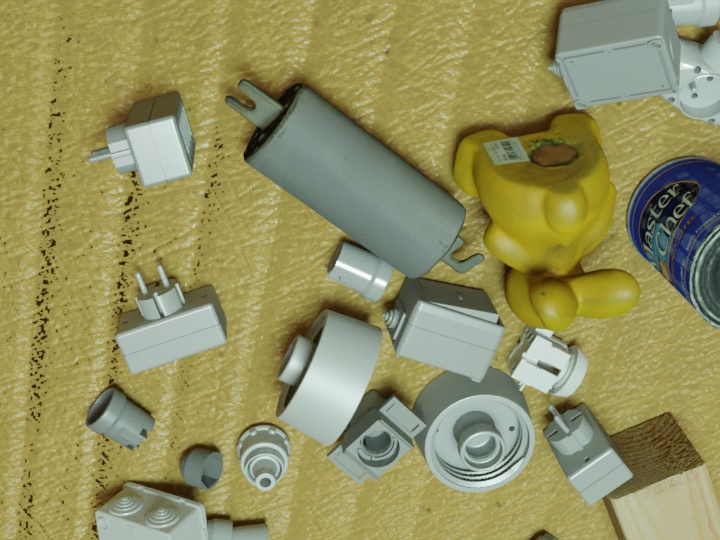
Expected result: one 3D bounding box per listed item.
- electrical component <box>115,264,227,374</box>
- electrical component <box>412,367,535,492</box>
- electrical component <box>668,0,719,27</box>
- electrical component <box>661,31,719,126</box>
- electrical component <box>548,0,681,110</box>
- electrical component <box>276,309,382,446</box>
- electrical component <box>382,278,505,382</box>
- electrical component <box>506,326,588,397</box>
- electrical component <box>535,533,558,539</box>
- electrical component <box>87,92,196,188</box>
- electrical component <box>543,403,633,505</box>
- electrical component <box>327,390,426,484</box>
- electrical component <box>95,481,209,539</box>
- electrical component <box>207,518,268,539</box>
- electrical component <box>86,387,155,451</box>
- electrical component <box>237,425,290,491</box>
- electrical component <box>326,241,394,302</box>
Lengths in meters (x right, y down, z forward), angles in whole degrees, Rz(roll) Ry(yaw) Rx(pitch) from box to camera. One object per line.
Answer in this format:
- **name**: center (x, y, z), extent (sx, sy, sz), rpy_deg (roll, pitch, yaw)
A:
- **electrical component**: center (-0.161, 0.032, 0.885), extent (0.083, 0.047, 0.075), rpy_deg (-18, 111, 0)
- **electrical component**: center (0.103, 0.146, 0.954), extent (0.108, 0.060, 0.108), rpy_deg (-2, 112, -6)
- **electrical component**: center (0.254, -0.209, 0.842), extent (0.046, 0.040, 0.040), rpy_deg (-6, 112, 1)
- **electrical component**: center (0.282, -0.162, 0.853), extent (0.077, 0.044, 0.079), rpy_deg (23, 131, -15)
- **electrical component**: center (0.192, -0.169, 0.824), extent (0.096, 0.061, 0.061), rpy_deg (-6, 144, 27)
- **electrical component**: center (-0.033, 0.084, 0.891), extent (0.060, 0.108, 0.108), rpy_deg (26, 107, -9)
- **electrical component**: center (0.067, 0.043, 0.908), extent (0.096, 0.061, 0.061), rpy_deg (18, 108, -13)
- **electrical component**: center (0.165, 0.081, 0.944), extent (0.055, 0.048, 0.066), rpy_deg (27, 107, -8)
- **electrical component**: center (0.172, 0.285, 1.026), extent (0.045, 0.045, 0.055), rpy_deg (39, 102, -19)
- **electrical component**: center (-0.168, -0.095, 0.813), extent (0.076, 0.083, 0.047), rpy_deg (-15, 113, -1)
- **electrical component**: center (0.191, 0.150, 0.953), extent (0.047, 0.083, 0.075), rpy_deg (-37, 111, 8)
- **electrical component**: center (0.013, 0.142, 0.940), extent (0.081, 0.063, 0.042), rpy_deg (-43, 109, 10)
- **electrical component**: center (-0.181, 0.244, 0.943), extent (0.100, 0.048, 0.099), rpy_deg (9, 115, 27)
- **electrical component**: center (-0.114, 0.250, 0.978), extent (0.055, 0.045, 0.045), rpy_deg (8, 110, -10)
- **electrical component**: center (-0.205, 0.129, 0.922), extent (0.046, 0.040, 0.040), rpy_deg (39, 103, -25)
- **electrical component**: center (-0.084, 0.169, 0.940), extent (0.048, 0.062, 0.048), rpy_deg (-2, 112, -6)
- **electrical component**: center (0.000, 0.000, 0.895), extent (0.046, 0.040, 0.040), rpy_deg (24, 107, -10)
